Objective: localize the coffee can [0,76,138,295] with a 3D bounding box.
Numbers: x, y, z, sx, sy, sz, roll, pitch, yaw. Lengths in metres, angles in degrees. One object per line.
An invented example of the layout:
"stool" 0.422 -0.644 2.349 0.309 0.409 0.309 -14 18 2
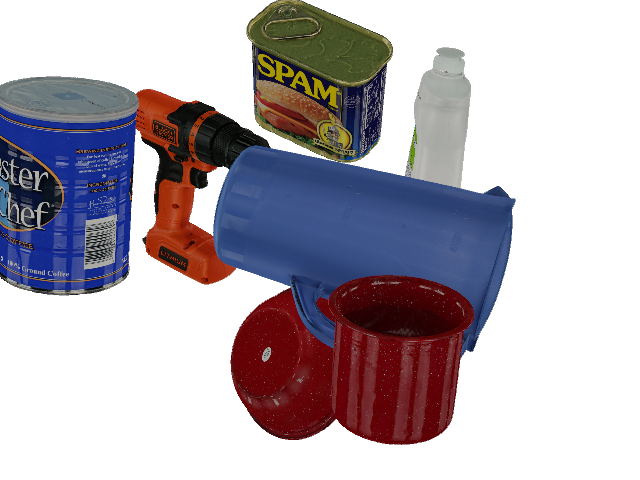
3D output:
"coffee can" -0.192 -0.043 0.807 0.103 0.140 0.103 6 22 -3

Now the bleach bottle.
"bleach bottle" 0.117 -0.072 1.103 0.068 0.251 0.102 4 29 -4

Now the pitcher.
"pitcher" 0.034 0.008 0.904 0.243 0.145 0.149 16 19 12

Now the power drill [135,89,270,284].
"power drill" -0.124 -0.051 1.110 0.185 0.188 0.057 26 37 33

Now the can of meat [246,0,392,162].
"can of meat" -0.002 -0.112 0.767 0.102 0.084 0.057 27 55 20

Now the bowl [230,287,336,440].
"bowl" -0.038 0.118 1.077 0.162 0.162 0.055 0 -14 40

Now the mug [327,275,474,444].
"mug" 0.052 0.074 0.703 0.093 0.081 0.117 8 23 11
